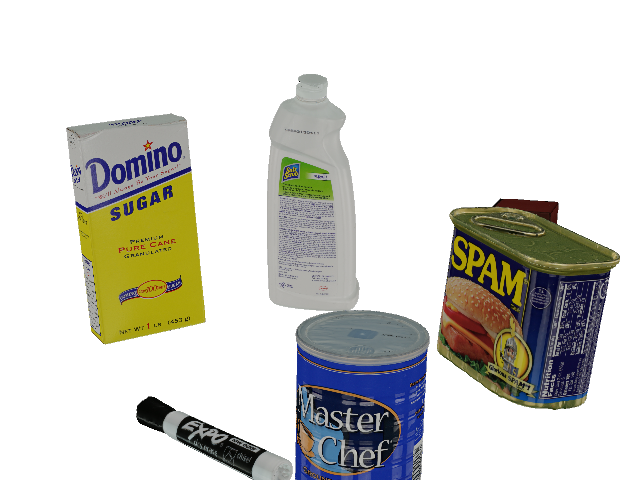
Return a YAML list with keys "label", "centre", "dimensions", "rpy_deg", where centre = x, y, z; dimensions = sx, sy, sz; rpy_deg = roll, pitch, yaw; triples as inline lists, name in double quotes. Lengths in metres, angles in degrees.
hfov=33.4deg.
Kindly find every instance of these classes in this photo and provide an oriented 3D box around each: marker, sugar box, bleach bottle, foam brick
- label: "marker"
  centre: [-0.067, 0.119, 0.640]
  dimensions: [0.121, 0.020, 0.020]
  rpy_deg: [16, 10, 38]
- label: "sugar box"
  centre: [-0.150, -0.011, 0.880]
  dimensions: [0.093, 0.176, 0.048]
  rpy_deg: [-12, 19, -25]
- label: "bleach bottle"
  centre: [-0.004, -0.049, 1.109]
  dimensions: [0.102, 0.251, 0.068]
  rpy_deg: [4, 29, 2]
- label: "foam brick"
  centre: [0.171, 0.007, 0.905]
  dimensions: [0.053, 0.078, 0.051]
  rpy_deg: [4, 15, 19]

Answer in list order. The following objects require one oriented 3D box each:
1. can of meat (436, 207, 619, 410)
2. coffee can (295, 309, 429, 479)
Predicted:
- label: "can of meat"
  centre: [0.109, 0.035, 0.588]
  dimensions: [0.057, 0.084, 0.102]
  rpy_deg: [-3, 19, -26]
- label: "coffee can"
  centre: [0.031, 0.137, 0.835]
  dimensions: [0.103, 0.140, 0.103]
  rpy_deg: [1, 16, 0]
